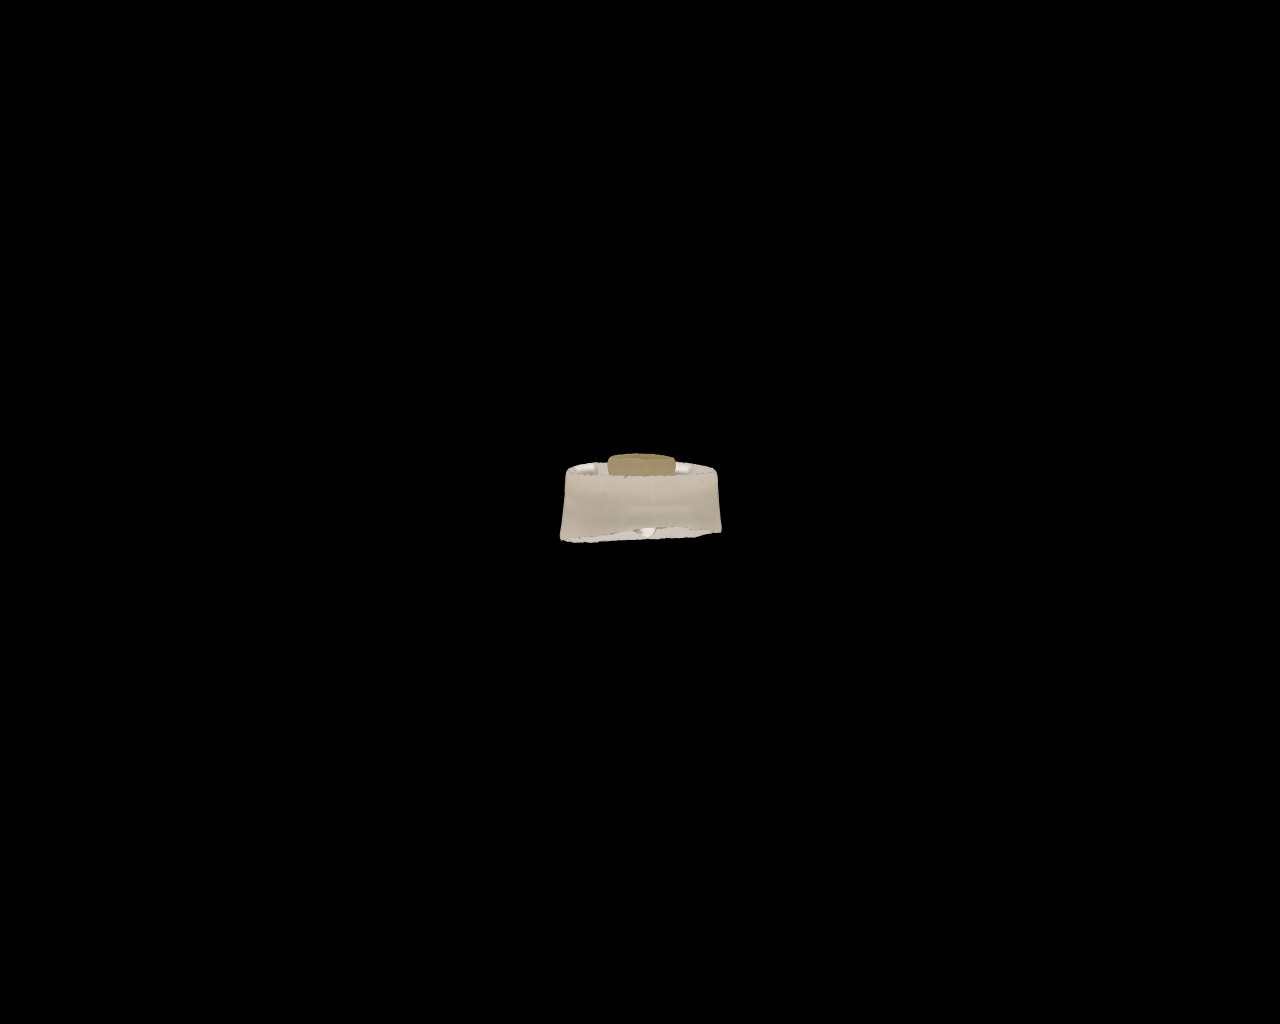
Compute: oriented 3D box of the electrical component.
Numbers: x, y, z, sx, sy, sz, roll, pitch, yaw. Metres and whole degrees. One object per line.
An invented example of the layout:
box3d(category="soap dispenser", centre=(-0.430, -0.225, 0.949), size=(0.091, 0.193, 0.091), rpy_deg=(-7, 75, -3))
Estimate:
box3d(category="electrical component", centre=(0.001, -0.003, 0.650), size=(0.099, 0.064, 0.099), rpy_deg=(0, 9, 0))
